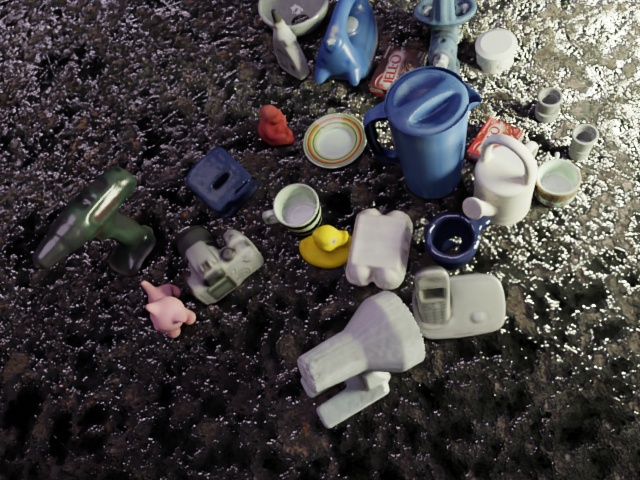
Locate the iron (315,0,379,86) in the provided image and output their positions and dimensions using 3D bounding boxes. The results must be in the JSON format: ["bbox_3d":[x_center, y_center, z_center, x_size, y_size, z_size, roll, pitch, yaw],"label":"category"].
[{"bbox_3d":[0.057,-0.456,1.207,0.118,0.142,0.258,8,68,17],"label":"iron"}]

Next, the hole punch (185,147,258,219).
[{"bbox_3d":[-0.193,-0.115,1.136,0.101,0.091,0.109,37,78,25],"label":"hole punch"}]

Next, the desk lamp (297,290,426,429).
[{"bbox_3d":[0.056,0.186,0.871,0.203,0.214,0.117,-32,63,-3],"label":"desk lamp"}]

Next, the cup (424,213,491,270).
[{"bbox_3d":[0.237,0.006,0.979,0.118,0.095,0.091,-29,63,-1],"label":"cup"}]

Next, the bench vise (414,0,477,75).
[{"bbox_3d":[0.251,-0.435,1.108,0.121,0.220,0.207,-13,63,7],"label":"bench vise"}]

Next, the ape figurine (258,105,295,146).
[{"bbox_3d":[-0.095,-0.239,1.170,0.076,0.092,0.078,5,67,15],"label":"ape figurine"}]

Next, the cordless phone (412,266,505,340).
[{"bbox_3d":[0.215,0.087,0.896,0.147,0.185,0.094,-11,64,8],"label":"cordless phone"}]

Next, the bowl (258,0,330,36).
[{"bbox_3d":[-0.052,-0.519,1.298,0.167,0.075,0.167,-5,65,11],"label":"bowl"}]

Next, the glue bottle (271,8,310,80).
[{"bbox_3d":[-0.072,-0.415,1.199,0.078,0.173,0.037,40,80,26],"label":"glue bottle"}]

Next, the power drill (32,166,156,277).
[{"bbox_3d":[-0.403,-0.013,1.071,0.075,0.209,0.230,21,72,21],"label":"power drill"}]

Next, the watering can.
[{"bbox_3d":[0.307,-0.102,0.956,0.100,0.194,0.173,15,70,19],"label":"watering can"}]

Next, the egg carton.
[{"bbox_3d":[0.106,0.015,1.019,0.107,0.069,0.150,5,67,15],"label":"egg carton"}]

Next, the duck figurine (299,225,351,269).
[{"bbox_3d":[0.010,0.004,1.038,0.104,0.086,0.077,-4,65,12],"label":"duck figurine"}]

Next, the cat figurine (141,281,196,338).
[{"bbox_3d":[-0.281,0.122,1.032,0.067,0.118,0.127,-40,63,-6],"label":"cat figurine"}]

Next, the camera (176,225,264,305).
[{"bbox_3d":[-0.202,0.024,1.069,0.143,0.101,0.136,-37,63,-5],"label":"camera"}]
